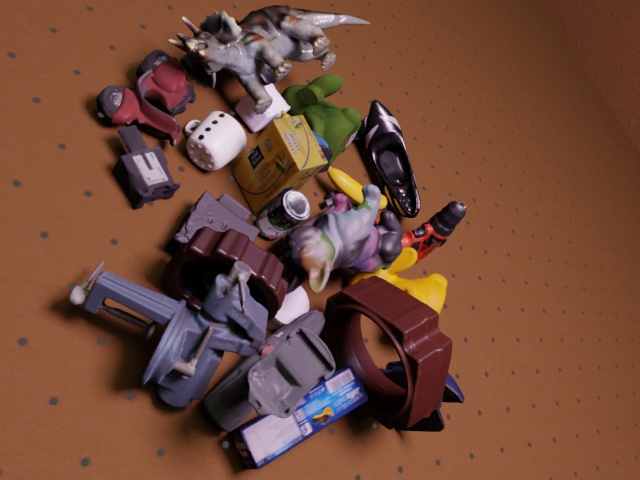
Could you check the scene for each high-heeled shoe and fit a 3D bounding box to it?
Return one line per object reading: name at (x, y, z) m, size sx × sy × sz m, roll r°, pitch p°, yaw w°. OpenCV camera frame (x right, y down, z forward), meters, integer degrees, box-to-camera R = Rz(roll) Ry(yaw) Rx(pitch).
high-heeled shoe at (0.153, -0.166, 1.135) m, size 0.145 × 0.086 × 0.248 m, roll -93°, pitch 162°, yaw -67°

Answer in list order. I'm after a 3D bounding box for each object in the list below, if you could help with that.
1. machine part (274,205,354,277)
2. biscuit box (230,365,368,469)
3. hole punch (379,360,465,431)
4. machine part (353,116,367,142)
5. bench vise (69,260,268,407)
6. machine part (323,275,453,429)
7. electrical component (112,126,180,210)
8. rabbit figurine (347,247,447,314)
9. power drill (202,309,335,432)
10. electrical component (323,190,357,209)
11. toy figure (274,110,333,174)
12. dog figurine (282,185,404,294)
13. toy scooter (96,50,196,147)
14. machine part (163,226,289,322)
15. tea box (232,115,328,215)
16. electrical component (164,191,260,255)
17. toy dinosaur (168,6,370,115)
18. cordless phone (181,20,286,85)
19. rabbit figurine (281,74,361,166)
machine part at (-0.002, -0.003, 0.973) m, size 0.243 × 0.079 × 0.079 m, roll -35°, pitch 89°, yaw -43°
biscuit box at (-0.027, 0.256, 0.788) m, size 0.203 × 0.063 × 0.059 m, roll -22°, pitch 79°, yaw -31°
hole punch at (0.174, 0.256, 0.929) m, size 0.092 × 0.142 × 0.115 m, roll -25°, pitch 96°, yaw -42°
machine part at (0.091, -0.241, 1.211) m, size 0.139 × 0.039 × 0.084 m, roll -3°, pitch 73°, yaw -41°
bench vise at (-0.196, 0.100, 0.690) m, size 0.240 × 0.223 × 0.129 m, roll 27°, pitch 27°, yaw -10°
machine part at (0.095, 0.175, 0.839) m, size 0.087 × 0.201 × 0.201 m, roll -19°, pitch 36°, yaw -37°
electrical component at (-0.281, -0.115, 0.839) m, size 0.075 × 0.048 × 0.119 m, roll -31°, pitch 86°, yaw -44°
rabbit figurine at (0.139, 0.091, 0.989) m, size 0.173 × 0.122 × 0.162 m, roll 20°, pitch 92°, yaw 6°
power drill at (-0.054, 0.165, 0.733) m, size 0.232 × 0.207 × 0.086 m, roll -40°, pitch 98°, yaw -22°
electrical component at (0.043, -0.071, 1.083) m, size 0.094 × 0.021 × 0.063 m, roll -29°, pitch 85°, yaw -52°
toy figure at (-0.039, -0.171, 0.997) m, size 0.089 × 0.082 × 0.180 m, roll 36°, pitch 1°, yaw -44°
dog figurine at (0.032, 0.024, 0.874) m, size 0.191 × 0.109 × 0.219 m, roll 56°, pitch 52°, yaw -27°
toy scooter at (-0.267, -0.229, 0.898) m, size 0.135 × 0.075 × 0.184 m, roll 40°, pitch 50°, yaw -11°
machine part at (-0.133, 0.057, 0.775) m, size 0.179 × 0.179 × 0.056 m, roll 37°, pitch 45°, yaw -15°
tea box at (-0.073, -0.126, 0.921) m, size 0.068 × 0.169 × 0.098 m, roll -22°, pitch 79°, yaw -39°
electrical component at (-0.167, -0.010, 0.863) m, size 0.115 × 0.058 × 0.134 m, roll 37°, pitch 48°, yaw -18°
toy dinosaur at (-0.094, -0.369, 0.992) m, size 0.192 × 0.131 × 0.405 m, roll 44°, pitch 54°, yaw 6°
cordless phone at (-0.167, -0.349, 1.058) m, size 0.146 × 0.089 × 0.184 m, roll 49°, pitch 57°, yaw -5°
rabbit figurine at (-0.011, -0.252, 1.078) m, size 0.170 × 0.159 × 0.121 m, roll 37°, pitch 56°, yaw 5°
